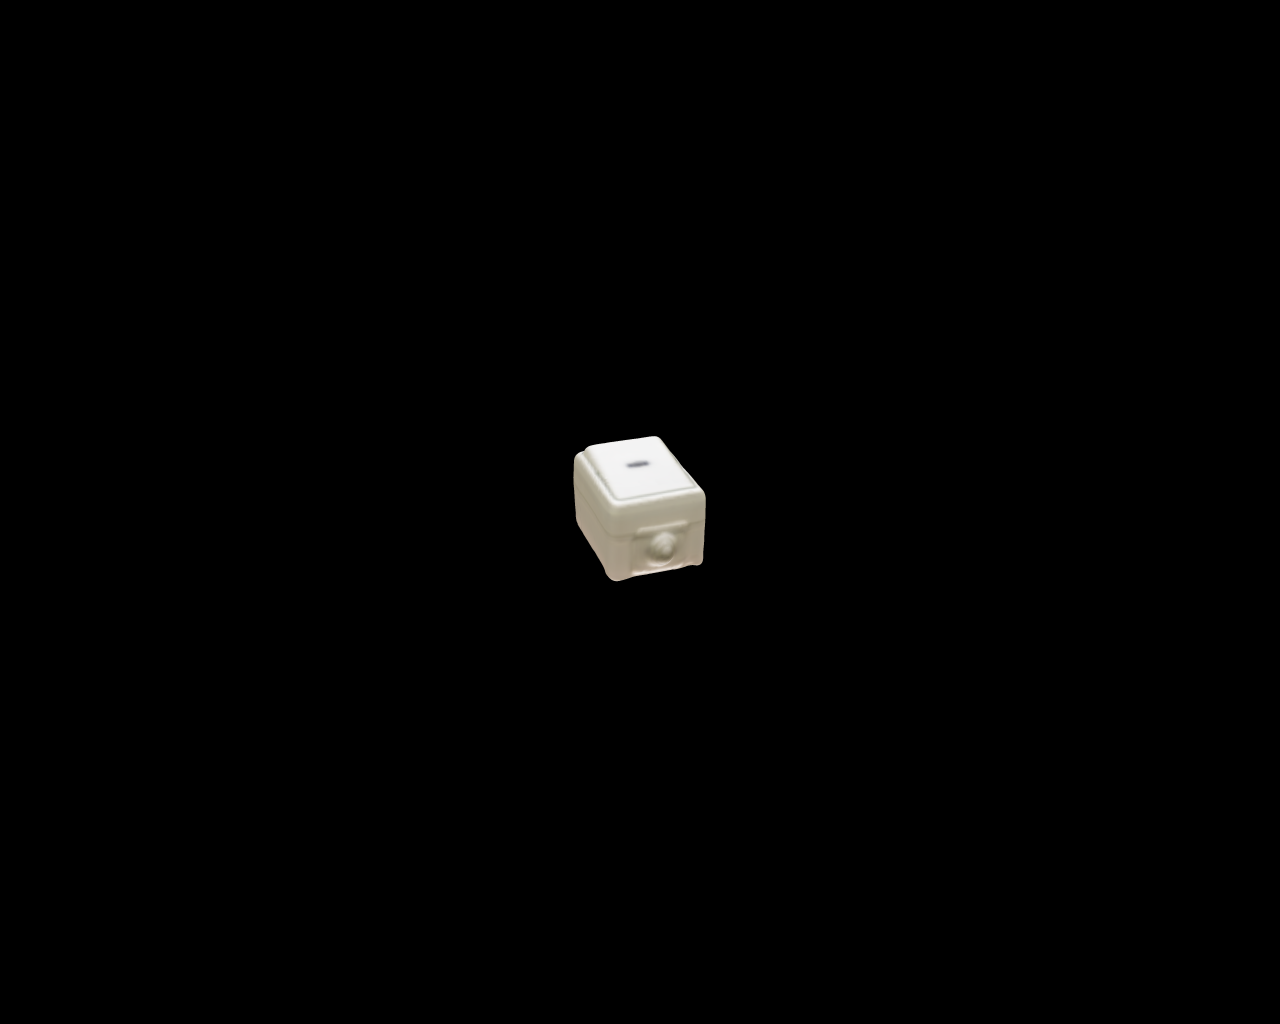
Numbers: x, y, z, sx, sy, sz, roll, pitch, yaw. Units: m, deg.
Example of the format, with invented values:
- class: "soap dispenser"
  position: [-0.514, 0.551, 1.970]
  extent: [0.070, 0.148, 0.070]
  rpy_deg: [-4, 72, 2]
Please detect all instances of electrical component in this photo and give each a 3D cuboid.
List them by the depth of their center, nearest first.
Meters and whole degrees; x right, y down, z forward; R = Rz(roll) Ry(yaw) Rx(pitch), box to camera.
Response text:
- class: "electrical component"
  position: [0.001, -0.003, 0.650]
  extent: [0.062, 0.061, 0.096]
  rpy_deg: [-9, 30, -16]
